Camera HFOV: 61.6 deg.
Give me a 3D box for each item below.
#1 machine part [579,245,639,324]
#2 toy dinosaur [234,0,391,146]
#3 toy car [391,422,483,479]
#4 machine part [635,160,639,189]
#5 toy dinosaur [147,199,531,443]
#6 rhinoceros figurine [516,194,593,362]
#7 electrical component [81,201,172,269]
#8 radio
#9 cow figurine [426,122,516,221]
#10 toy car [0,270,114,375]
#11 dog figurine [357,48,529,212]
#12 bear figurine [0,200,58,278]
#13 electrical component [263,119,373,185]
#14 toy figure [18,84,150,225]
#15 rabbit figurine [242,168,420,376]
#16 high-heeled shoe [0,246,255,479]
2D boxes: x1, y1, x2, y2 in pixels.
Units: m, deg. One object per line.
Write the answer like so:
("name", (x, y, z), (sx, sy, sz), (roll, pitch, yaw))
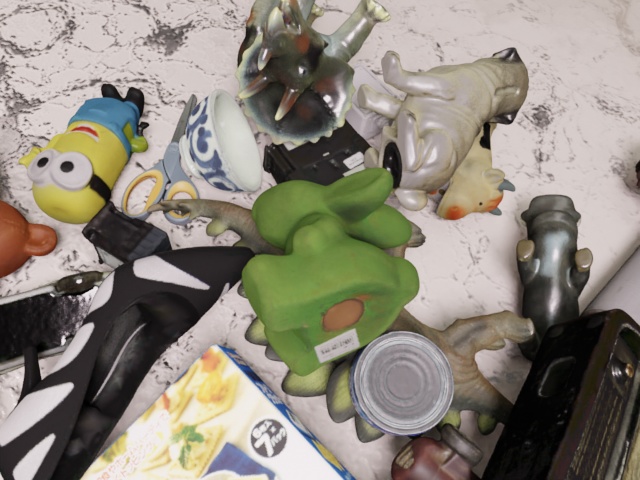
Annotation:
("machine part", (0.367, 0.057, 0.598), (0.243, 0.079, 0.079), (-37, 71, -25))
("toy dinosaur", (-0.047, -0.227, 0.662), (0.131, 0.405, 0.192), (32, 95, -25))
("toy car", (0.142, 0.240, 0.441), (0.202, 0.053, 0.089), (43, 90, -3))
("machine part", (0.479, -0.058, 0.656), (0.179, 0.056, 0.179), (16, 35, -12))
("toy dinosaur", (0.031, 0.068, 0.538), (0.472, 0.105, 0.198), (38, 66, 19))
("rhinoceros figurine", (0.253, 0.038, 0.580), (0.073, 0.112, 0.190), (-1, 70, 25))
("electrical component", (-0.179, 0.019, 0.553), (0.119, 0.074, 0.048), (26, 61, 12))
("radio", (0.219, 0.170, 0.424), (0.131, 0.073, 0.229), (47, 53, -4))
("cow figurine", (0.177, -0.105, 0.667), (0.127, 0.085, 0.195), (15, 59, 9))
("toy car", (-0.278, 0.083, 0.509), (0.202, 0.056, 0.073), (-16, 88, -14))
("dog figurine", (0.153, -0.121, 0.584), (0.191, 0.121, 0.172), (-5, 92, -17))
("bear figurine", (-0.372, -0.043, 0.537), (0.120, 0.131, 0.196), (-39, 66, -22))
("electrical component", (0.012, -0.075, 0.640), (0.115, 0.058, 0.134), (-27, 69, -19))
("toy figure", (-0.253, -0.099, 0.609), (0.082, 0.089, 0.180), (-6, 46, 23))
("rabbit figurine", (-0.001, -0.001, 0.463), (0.159, 0.121, 0.170), (-29, 48, 1))
("high-heeled shoe", (-0.148, 0.102, 0.445), (0.249, 0.086, 0.145), (-28, 54, -6))
